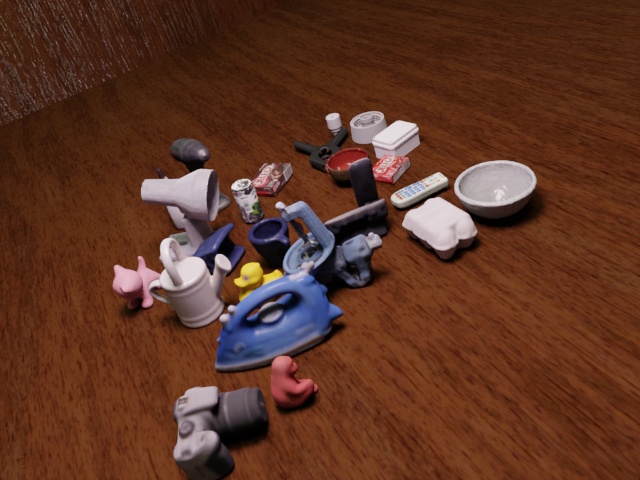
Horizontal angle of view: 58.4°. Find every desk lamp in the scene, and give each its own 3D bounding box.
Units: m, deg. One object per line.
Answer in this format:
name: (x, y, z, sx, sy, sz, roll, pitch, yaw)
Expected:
desk lamp: (-0.318, -0.061, 1.360, 0.203, 0.214, 0.118, -10, 37, 12)

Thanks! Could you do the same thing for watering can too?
watering can: (-0.268, 0.076, 1.173, 0.173, 0.194, 0.100, -27, 37, -12)

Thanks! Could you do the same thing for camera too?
camera: (-0.159, 0.291, 0.920, 0.136, 0.101, 0.143, -16, 36, 3)

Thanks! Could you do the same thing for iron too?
iron: (-0.096, 0.140, 1.058, 0.258, 0.142, 0.118, -25, 36, -10)

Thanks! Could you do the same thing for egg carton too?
egg carton: (0.248, -0.027, 1.188, 0.107, 0.069, 0.149, -30, 37, -16)

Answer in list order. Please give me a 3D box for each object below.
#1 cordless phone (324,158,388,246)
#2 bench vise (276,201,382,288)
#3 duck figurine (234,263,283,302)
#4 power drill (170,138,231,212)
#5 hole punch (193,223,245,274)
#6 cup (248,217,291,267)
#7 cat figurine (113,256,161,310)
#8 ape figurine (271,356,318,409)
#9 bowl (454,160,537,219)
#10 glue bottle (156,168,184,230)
cordless phone: (0.068, -0.085, 1.245, 0.147, 0.185, 0.094, -25, 36, -8)
bench vise: (0.007, -0.002, 1.133, 0.207, 0.220, 0.121, -22, 36, -5)
duck figurine: (-0.130, 0.084, 1.195, 0.104, 0.086, 0.077, -25, 36, -9)
power drill: (-0.315, -0.178, 1.517, 0.076, 0.209, 0.228, -34, 38, -20)
hole punch: (-0.244, 0.020, 1.325, 0.100, 0.091, 0.109, 1, 40, 25)
cup: (-0.094, 0.015, 1.263, 0.092, 0.095, 0.117, -38, 40, -25)
cat figurine: (-0.415, 0.092, 1.282, 0.067, 0.118, 0.128, -6, 38, 17)
ape figurine: (-0.053, 0.232, 0.960, 0.076, 0.092, 0.077, -30, 37, -15)
bowl: (0.373, -0.095, 1.219, 0.167, 0.075, 0.167, -12, 36, 9)
glue bottle: (-0.386, -0.115, 1.495, 0.037, 0.173, 0.078, -15, 36, 5)
